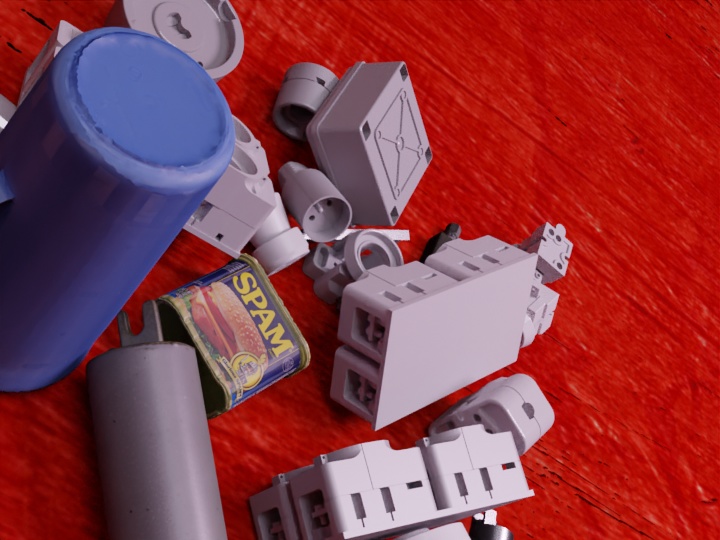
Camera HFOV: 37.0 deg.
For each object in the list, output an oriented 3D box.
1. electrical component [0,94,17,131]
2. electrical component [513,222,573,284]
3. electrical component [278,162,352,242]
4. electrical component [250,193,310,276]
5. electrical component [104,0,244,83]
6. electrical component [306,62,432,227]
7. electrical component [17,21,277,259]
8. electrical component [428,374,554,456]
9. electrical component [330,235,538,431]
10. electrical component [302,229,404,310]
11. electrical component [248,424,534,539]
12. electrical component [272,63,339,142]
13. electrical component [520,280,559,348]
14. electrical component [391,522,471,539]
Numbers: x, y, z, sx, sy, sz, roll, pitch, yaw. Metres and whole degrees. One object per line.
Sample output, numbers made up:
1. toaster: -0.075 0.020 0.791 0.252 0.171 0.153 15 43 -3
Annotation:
1. electrical component: -0.241 -0.086 0.768 0.081 0.043 0.043 40 48 -16
2. electrical component: 0.172 -0.010 1.057 0.048 0.055 0.066 38 49 -17
3. electrical component: -0.042 -0.061 0.904 0.043 0.043 0.081 14 23 -34
4. electrical component: -0.072 -0.029 0.875 0.045 0.045 0.055 -29 88 -44
5. electrical component: -0.157 -0.188 0.879 0.108 0.060 0.108 19 56 -31
6. electrical component: 0.011 -0.111 0.946 0.108 0.056 0.108 -60 142 -41
7. electrical component: -0.154 -0.100 0.798 0.186 0.060 0.105 31 21 -27
8. electrical component: 0.113 0.128 0.907 0.059 0.095 0.053 -32 89 -44
9. electrical component: 0.061 0.045 0.893 0.060 0.105 0.186 28 32 36
10. electrical component: 0.000 0.000 0.910 0.078 0.057 0.058 32 51 -22
11. electrical component: 0.023 0.166 0.807 0.186 0.105 0.060 -1 68 -40
12. electrical component: -0.048 -0.147 0.952 0.055 0.055 0.047 33 54 -22
13. electrical component: 0.153 0.043 1.015 0.048 0.066 0.055 33 49 26
14. electrical component: 0.043 0.229 0.799 0.099 0.099 0.064 -4 64 -41
